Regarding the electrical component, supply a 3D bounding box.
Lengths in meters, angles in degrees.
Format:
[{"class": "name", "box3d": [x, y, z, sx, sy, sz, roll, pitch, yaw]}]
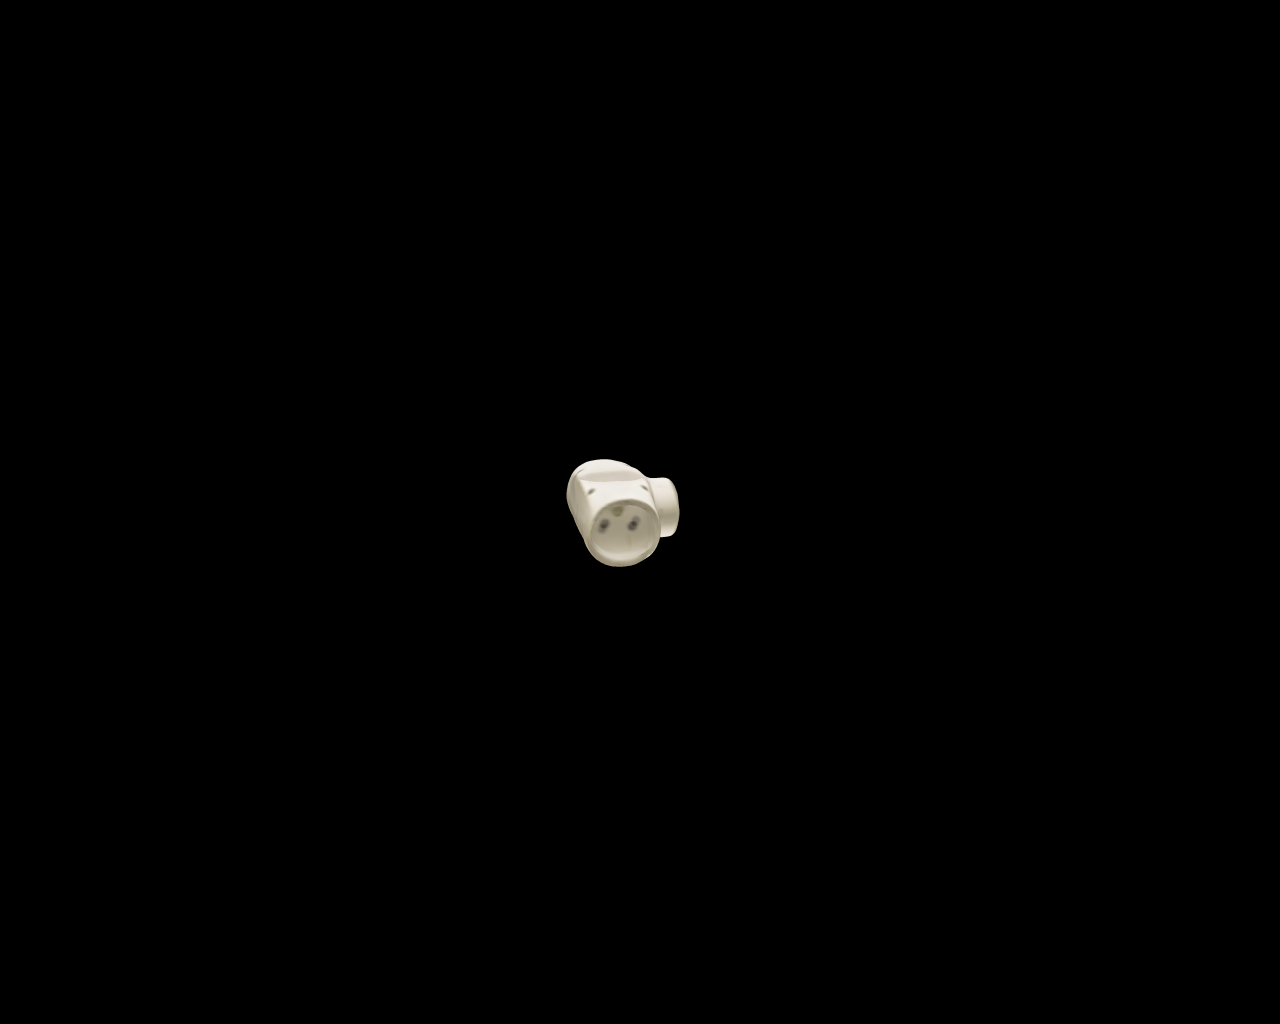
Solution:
[{"class": "electrical component", "box3d": [0.001, -0.003, 0.650, 0.079, 0.043, 0.077, -4, 21, -11]}]
